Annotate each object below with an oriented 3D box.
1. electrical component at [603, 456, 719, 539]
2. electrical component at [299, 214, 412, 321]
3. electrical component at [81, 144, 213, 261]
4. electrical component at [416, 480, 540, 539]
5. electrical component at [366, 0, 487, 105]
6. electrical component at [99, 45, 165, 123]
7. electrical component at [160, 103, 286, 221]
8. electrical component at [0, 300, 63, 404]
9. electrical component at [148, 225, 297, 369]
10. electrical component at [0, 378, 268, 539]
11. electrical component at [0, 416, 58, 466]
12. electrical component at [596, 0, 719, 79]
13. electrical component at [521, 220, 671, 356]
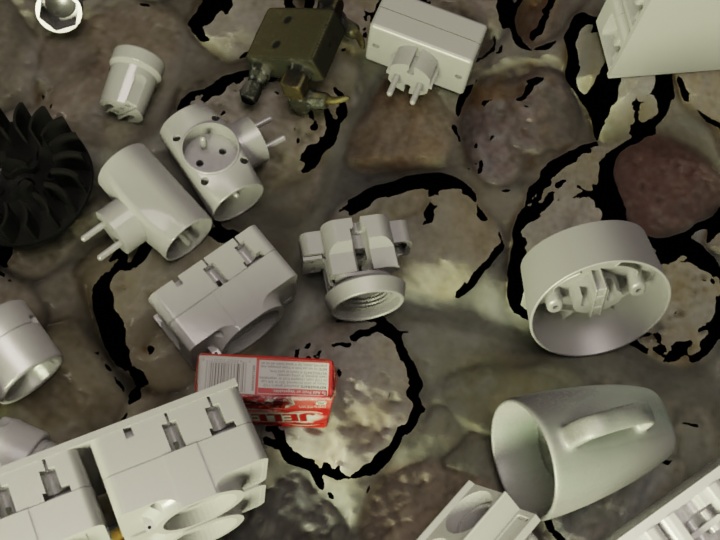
[{"bbox_3d":[0.210,0.175,0.685,0.150,0.089,0.061,-30,74,-16],"label":"electrical component"},{"bbox_3d":[0.000,0.000,0.754,0.078,0.058,0.057,-8,66,-9],"label":"electrical component"},{"bbox_3d":[-0.159,-0.038,0.761,0.079,0.043,0.077,-39,76,-18],"label":"electrical component"},{"bbox_3d":[0.058,0.200,0.671,0.121,0.079,0.063,-44,107,-19],"label":"electrical component"},{"bbox_3d":[0.044,-0.161,0.828,0.083,0.047,0.075,21,68,4],"label":"electrical component"},{"bbox_3d":[-0.172,-0.139,0.804,0.040,0.040,0.046,15,72,1],"label":"electrical component"},{"bbox_3d":[-0.093,-0.087,0.787,0.079,0.044,0.077,-30,74,-15],"label":"electrical component"},{"bbox_3d":[-0.231,0.055,0.712,0.055,0.055,0.047,-38,80,-18],"label":"electrical component"},{"bbox_3d":[-0.091,0.022,0.740,0.089,0.050,0.055,-36,75,-18],"label":"electrical component"},{"bbox_3d":[-0.150,0.142,0.638,0.186,0.105,0.060,-20,67,-16],"label":"electrical component"},{"bbox_3d":[-0.211,0.124,0.691,0.062,0.043,0.043,23,68,3],"label":"electrical component"},{"bbox_3d":[0.292,-0.211,0.840,0.186,0.105,0.060,-6,69,-8],"label":"electrical component"},{"bbox_3d":[0.161,0.011,0.745,0.099,0.099,0.064,-7,63,-8],"label":"electrical component"}]
